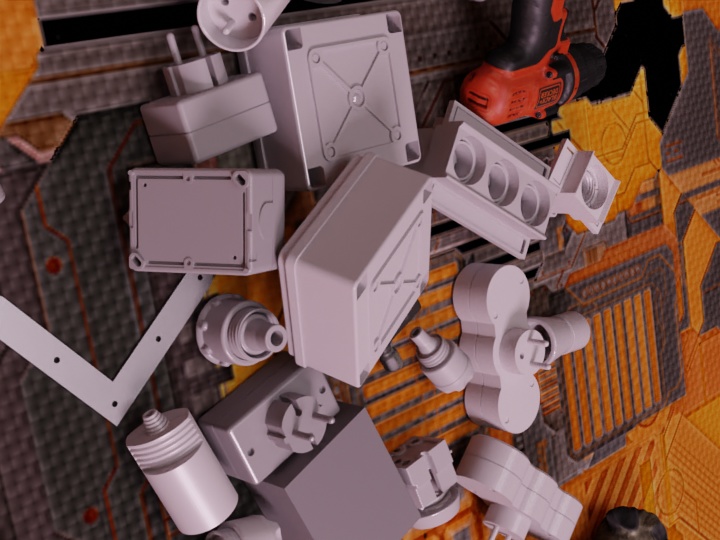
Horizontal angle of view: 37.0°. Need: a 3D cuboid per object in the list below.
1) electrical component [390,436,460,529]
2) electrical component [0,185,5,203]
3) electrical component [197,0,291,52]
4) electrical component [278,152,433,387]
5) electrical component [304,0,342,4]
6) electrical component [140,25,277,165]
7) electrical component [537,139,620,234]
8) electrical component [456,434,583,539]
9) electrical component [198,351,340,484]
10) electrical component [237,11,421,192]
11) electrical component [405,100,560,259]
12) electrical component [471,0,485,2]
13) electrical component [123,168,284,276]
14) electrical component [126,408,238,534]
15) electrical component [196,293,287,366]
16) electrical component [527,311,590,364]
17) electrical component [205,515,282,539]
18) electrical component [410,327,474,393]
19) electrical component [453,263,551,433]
[{"bbox_3d":[0.048,0.163,0.822,0.066,0.048,0.055,-30,105,-36],"label":"electrical component"},{"bbox_3d":[-0.220,-0.059,0.569,0.040,0.040,0.078,-35,115,-34],"label":"electrical component"},{"bbox_3d":[-0.084,-0.180,0.670,0.079,0.043,0.077,28,38,-5],"label":"electrical component"},{"bbox_3d":[0.000,0.000,0.697,0.108,0.056,0.108,-55,157,-35],"label":"electrical component"},{"bbox_3d":[-0.026,-0.213,0.725,0.045,0.045,0.055,14,85,-41],"label":"electrical component"},{"bbox_3d":[-0.099,-0.112,0.667,0.066,0.047,0.076,-29,111,-36],"label":"electrical component"},{"bbox_3d":[0.174,-0.069,0.901,0.081,0.064,0.042,40,67,-36],"label":"electrical component"},{"bbox_3d":[0.125,0.199,0.887,0.138,0.052,0.073,42,67,-36],"label":"electrical component"},{"bbox_3d":[-0.048,0.099,0.710,0.083,0.076,0.047,-39,118,-33],"label":"electrical component"},{"bbox_3d":[-0.020,-0.115,0.731,0.109,0.056,0.108,-20,106,-39],"label":"electrical component"},{"bbox_3d":[0.089,-0.067,0.826,0.121,0.063,0.078,27,76,-40],"label":"electrical component"},{"bbox_3d":[0.074,-0.229,0.814,0.062,0.048,0.048,-5,97,-34],"label":"electrical component"},{"bbox_3d":[-0.097,-0.031,0.655,0.061,0.096,0.061,-15,106,-70],"label":"electrical component"},{"bbox_3d":[-0.114,0.121,0.676,0.043,0.043,0.081,-41,119,-32],"label":"electrical component"},{"bbox_3d":[-0.072,0.041,0.693,0.048,0.062,0.048,-4,96,-41],"label":"electrical component"},{"bbox_3d":[0.167,0.057,0.921,0.065,0.044,0.044,-11,101,-45],"label":"electrical component"},{"bbox_3d":[-0.084,0.187,0.708,0.062,0.043,0.043,-3,95,-41],"label":"electrical component"},{"bbox_3d":[0.060,0.066,0.831,0.061,0.035,0.035,47,64,-31],"label":"electrical component"},{"bbox_3d":[0.122,0.064,0.859,0.052,0.074,0.138,-17,104,-39],"label":"electrical component"}]
